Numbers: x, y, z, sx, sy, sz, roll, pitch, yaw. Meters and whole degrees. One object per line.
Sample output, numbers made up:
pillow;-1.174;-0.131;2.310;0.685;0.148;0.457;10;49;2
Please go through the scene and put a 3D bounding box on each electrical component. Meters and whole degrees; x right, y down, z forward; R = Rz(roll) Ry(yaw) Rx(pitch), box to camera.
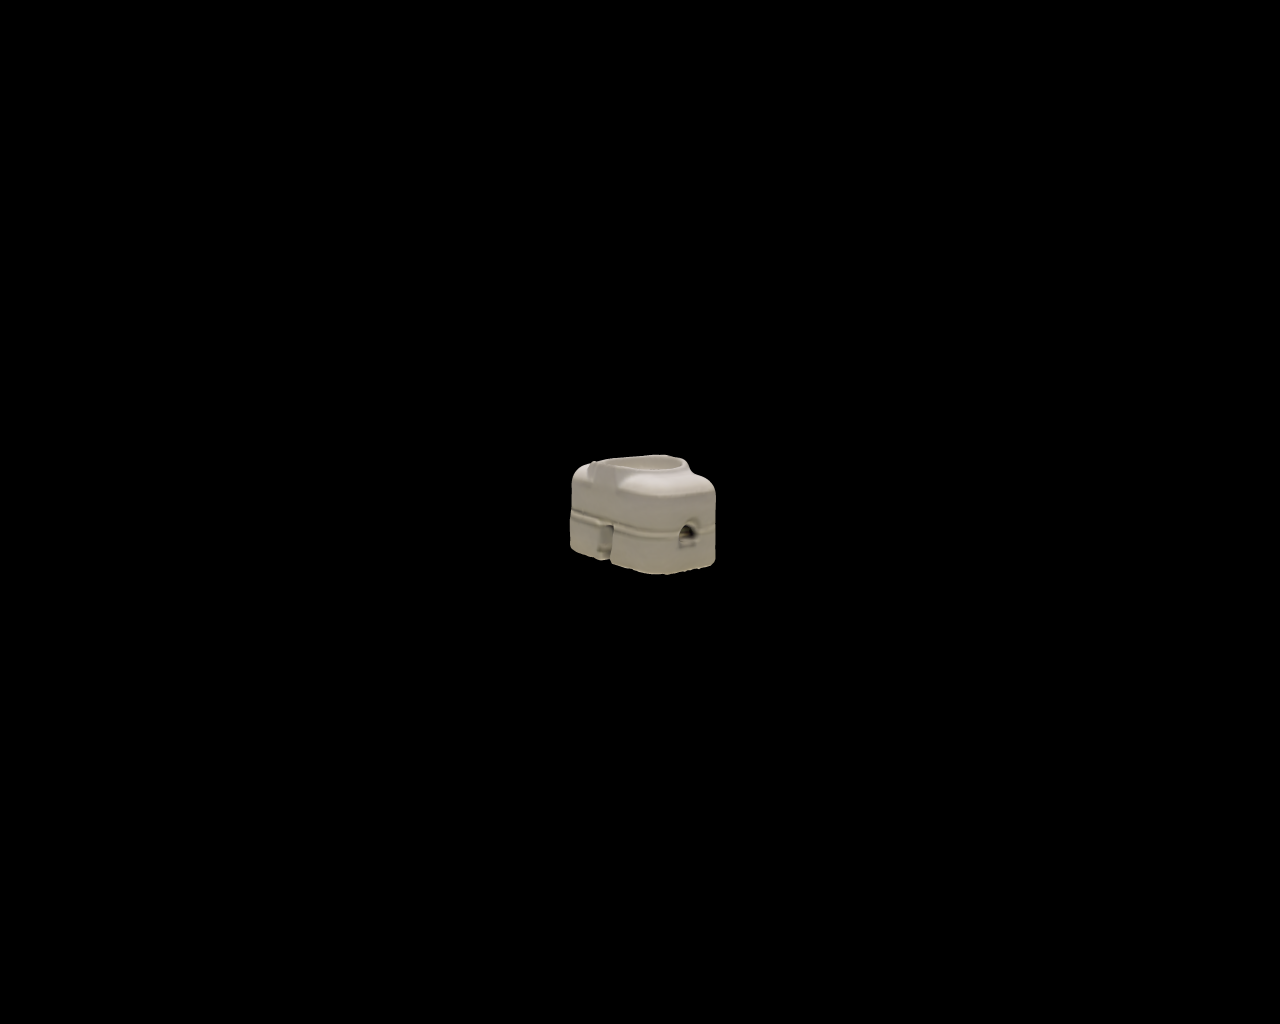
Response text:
electrical component;0.001;-0.003;0.650;0.054;0.059;0.095;-8;14;-35
